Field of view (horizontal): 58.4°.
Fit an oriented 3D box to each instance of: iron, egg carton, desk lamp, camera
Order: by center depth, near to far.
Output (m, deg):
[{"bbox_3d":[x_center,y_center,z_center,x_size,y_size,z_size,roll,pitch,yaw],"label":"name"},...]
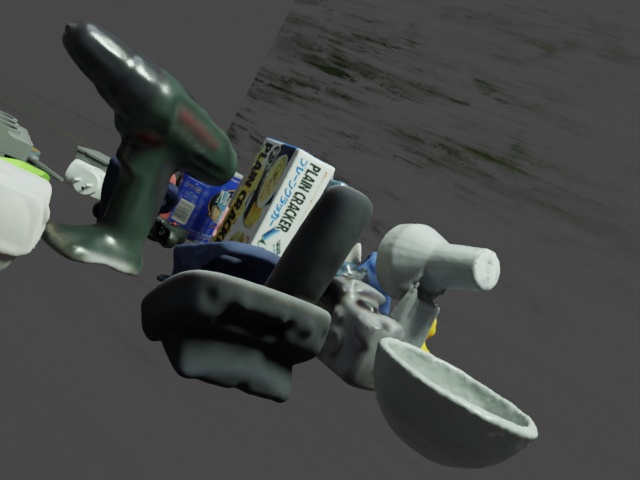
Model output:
[{"bbox_3d":[-0.264,-0.025,0.433,0.107,0.069,0.150,27,4,-25],"label":"egg carton"},{"bbox_3d":[0.056,0.111,0.705,0.137,0.101,0.142,25,4,-41],"label":"camera"},{"bbox_3d":[0.152,0.091,0.819,0.118,0.213,0.202,26,4,-33],"label":"desk lamp"},{"bbox_3d":[0.082,0.078,1.064,0.118,0.141,0.258,28,3,-2],"label":"iron"}]

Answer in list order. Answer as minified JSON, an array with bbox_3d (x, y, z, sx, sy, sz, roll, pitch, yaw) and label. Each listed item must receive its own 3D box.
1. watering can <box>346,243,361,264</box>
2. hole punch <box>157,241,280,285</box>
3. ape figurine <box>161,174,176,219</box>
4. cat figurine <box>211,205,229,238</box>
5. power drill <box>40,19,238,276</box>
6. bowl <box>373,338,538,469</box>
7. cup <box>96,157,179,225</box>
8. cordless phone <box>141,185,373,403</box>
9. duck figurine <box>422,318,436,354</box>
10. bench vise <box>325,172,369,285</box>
[{"bbox_3d":[-0.004,0.001,1.093,0.173,0.194,0.100,27,3,-24],"label":"watering can"},{"bbox_3d":[-0.105,0.035,0.634,0.100,0.091,0.109,31,4,42],"label":"hole punch"},{"bbox_3d":[-0.269,-0.073,0.941,0.077,0.092,0.076,31,4,41],"label":"ape figurine"},{"bbox_3d":[-0.155,-0.042,1.177,0.128,0.118,0.067,27,3,-12],"label":"cat figurine"},{"bbox_3d":[-0.194,-0.077,0.586,0.075,0.208,0.230,30,4,36],"label":"power drill"},{"bbox_3d":[0.115,0.167,0.551,0.167,0.075,0.167,28,3,-1],"label":"bowl"},{"bbox_3d":[-0.230,-0.040,0.719,0.117,0.095,0.092,30,4,33],"label":"cup"},{"bbox_3d":[-0.043,0.025,0.467,0.148,0.185,0.093,25,4,-43],"label":"cordless phone"},{"bbox_3d":[0.165,0.160,0.970,0.077,0.086,0.105,29,3,13],"label":"duck figurine"},{"bbox_3d":[0.013,0.005,0.943,0.207,0.220,0.122,29,3,19],"label":"bench vise"}]
